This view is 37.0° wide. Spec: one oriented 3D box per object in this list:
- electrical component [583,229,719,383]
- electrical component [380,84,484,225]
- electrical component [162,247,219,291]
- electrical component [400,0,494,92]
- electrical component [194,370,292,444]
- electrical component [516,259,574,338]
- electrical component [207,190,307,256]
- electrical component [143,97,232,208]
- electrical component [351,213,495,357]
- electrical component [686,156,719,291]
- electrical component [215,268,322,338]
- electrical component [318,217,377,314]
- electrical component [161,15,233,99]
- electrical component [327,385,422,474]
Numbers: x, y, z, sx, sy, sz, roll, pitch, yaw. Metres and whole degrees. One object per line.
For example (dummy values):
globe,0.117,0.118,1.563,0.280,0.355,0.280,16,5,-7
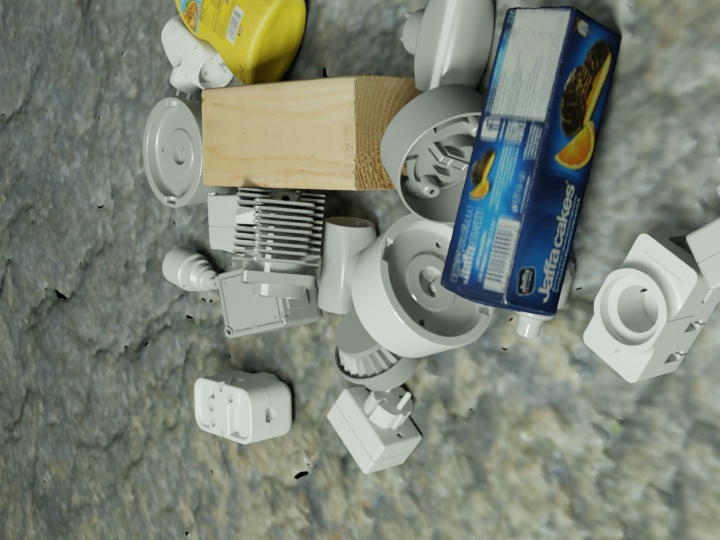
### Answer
electrical component,0.192,0.023,0.701,0.050,0.056,0.089,45,126,35
electrical component,0.067,-0.086,0.797,0.064,0.099,0.099,57,133,34
electrical component,-0.172,0.003,1.118,0.078,0.040,0.040,24,113,44
electrical component,0.060,-0.179,0.829,0.079,0.043,0.077,31,117,42
electrical component,-0.112,0.132,1.053,0.095,0.059,0.053,7,101,48
electrical component,0.129,0.018,0.780,0.043,0.043,0.062,32,119,41
electrical component,-0.100,-0.043,1.014,0.096,0.062,0.061,4,99,48
electrical component,-0.163,-0.118,1.075,0.108,0.060,0.108,9,102,47
electrical component,0.044,0.016,0.831,0.060,0.108,0.108,-32,72,52
electrical component,0.239,-0.040,0.645,0.083,0.047,0.075,-36,69,45
electrical component,-0.078,0.024,1.005,0.096,0.061,0.061,-14,85,41
electrical component,0.000,0.000,0.921,0.079,0.044,0.077,20,110,45
electrical component,-0.168,-0.203,1.081,0.077,0.043,0.079,49,128,33
electrical component,0.020,0.121,0.914,0.065,0.047,0.076,54,131,29
